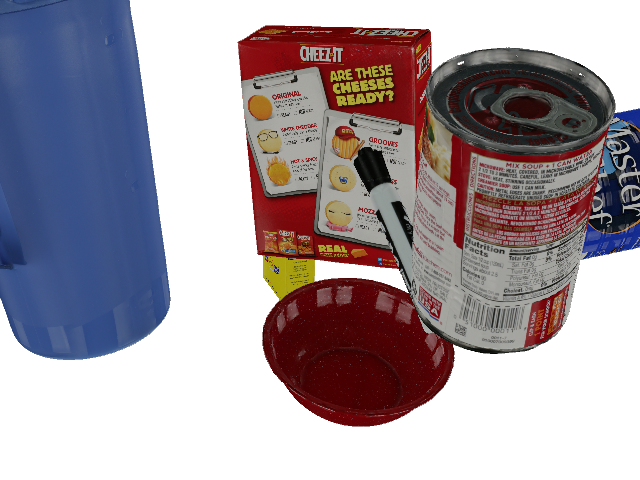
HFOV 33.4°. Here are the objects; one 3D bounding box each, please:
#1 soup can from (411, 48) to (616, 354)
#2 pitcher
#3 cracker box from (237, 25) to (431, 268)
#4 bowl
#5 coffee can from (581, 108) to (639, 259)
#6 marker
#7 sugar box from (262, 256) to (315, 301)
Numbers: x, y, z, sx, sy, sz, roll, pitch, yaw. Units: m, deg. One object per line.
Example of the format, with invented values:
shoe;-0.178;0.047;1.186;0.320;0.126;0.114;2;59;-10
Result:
soup can;0.072;-0.014;0.416;0.068;0.102;0.068;0;39;0
pitcher;-0.173;-0.045;0.664;0.149;0.243;0.145;-11;28;-8
cracker box;0.019;-0.086;0.984;0.164;0.214;0.072;5;27;19
bowl;0.030;0.104;0.906;0.162;0.055;0.162;4;40;-4
coffee can;0.186;-0.036;0.776;0.140;0.103;0.103;-11;2;-9
marker;0.048;-0.003;0.633;0.020;0.121;0.020;-19;-20;-7
sugar box;-0.039;-0.018;1.292;0.048;0.176;0.093;-10;25;-18
